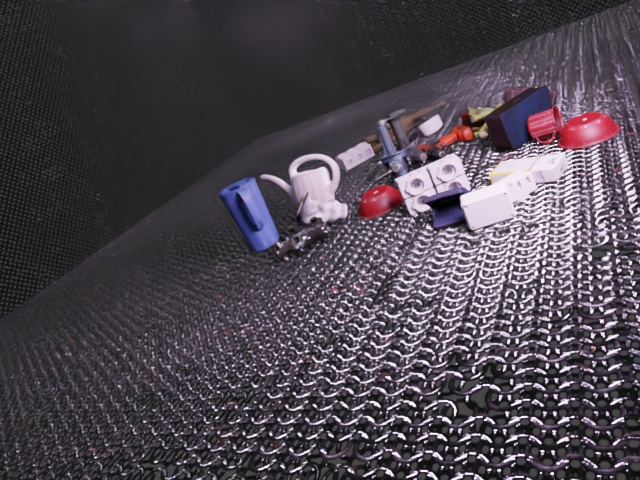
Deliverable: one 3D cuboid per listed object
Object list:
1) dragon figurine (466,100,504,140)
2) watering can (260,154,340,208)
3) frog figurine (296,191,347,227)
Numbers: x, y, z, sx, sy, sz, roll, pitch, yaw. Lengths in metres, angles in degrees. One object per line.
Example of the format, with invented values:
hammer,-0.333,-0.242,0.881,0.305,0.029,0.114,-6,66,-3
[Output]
dragon figurine,0.646,-0.424,1.797,0.242,0.120,0.418,-12,24,14
watering can,-0.063,-0.181,1.849,0.345,0.224,0.105,-12,4,37
frog figurine,0.005,-0.086,1.702,0.159,0.125,0.134,21,-38,-5
